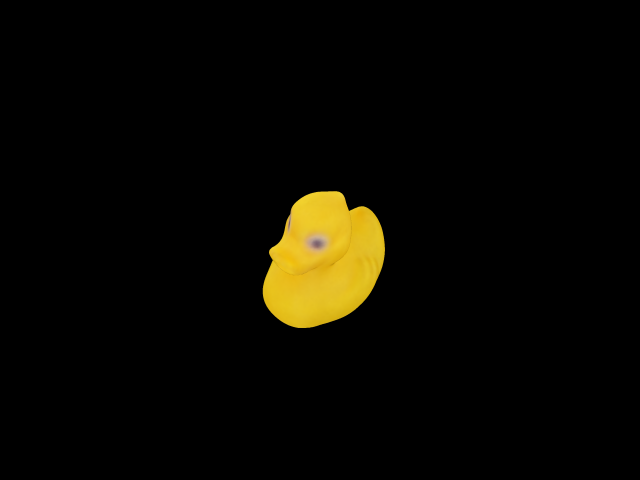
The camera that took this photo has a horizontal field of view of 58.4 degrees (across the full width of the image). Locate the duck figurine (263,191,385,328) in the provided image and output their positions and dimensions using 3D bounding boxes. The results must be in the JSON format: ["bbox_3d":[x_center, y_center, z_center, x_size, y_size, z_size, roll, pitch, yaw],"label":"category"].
[{"bbox_3d":[0.004,0.001,0.400,0.077,0.086,0.105,36,58,27],"label":"duck figurine"}]
